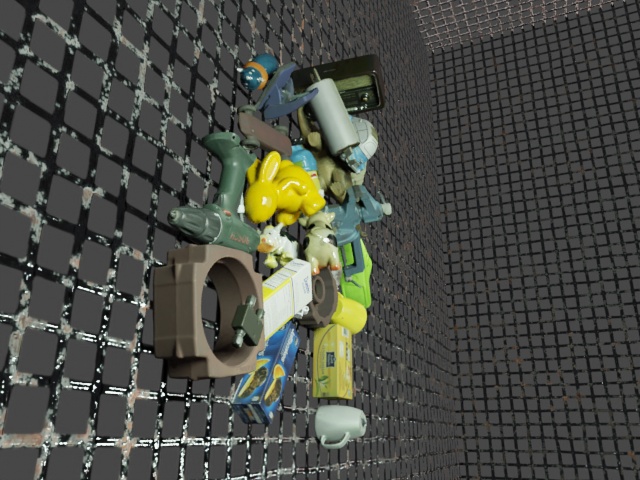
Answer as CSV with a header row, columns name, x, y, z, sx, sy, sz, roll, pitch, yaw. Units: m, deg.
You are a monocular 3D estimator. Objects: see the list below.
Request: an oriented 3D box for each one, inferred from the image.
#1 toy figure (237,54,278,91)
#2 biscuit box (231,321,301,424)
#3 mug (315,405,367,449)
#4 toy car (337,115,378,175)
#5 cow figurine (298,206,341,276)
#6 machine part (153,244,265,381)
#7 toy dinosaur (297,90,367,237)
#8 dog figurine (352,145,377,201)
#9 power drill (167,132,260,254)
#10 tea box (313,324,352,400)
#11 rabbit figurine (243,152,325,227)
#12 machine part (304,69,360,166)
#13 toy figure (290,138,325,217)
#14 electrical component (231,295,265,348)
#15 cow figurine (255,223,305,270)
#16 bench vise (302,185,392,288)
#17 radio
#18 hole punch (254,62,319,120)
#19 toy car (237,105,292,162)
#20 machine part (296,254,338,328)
name,x,y,z,sx,sy,sz,roll,pitch,yaw
toy figure,-0.131,-0.351,1.135,0.154,0.064,0.057,-66,156,-53
biscuit box,-0.096,0.243,1.013,0.203,0.059,0.062,-70,144,-50
mug,0.048,0.428,1.235,0.109,0.107,0.080,-61,135,-59
toy car,0.094,-0.254,1.364,0.109,0.103,0.162,39,33,-52
cow figurine,-0.002,-0.004,1.165,0.195,0.086,0.127,-92,174,-81
machine part,-0.171,0.114,0.848,0.201,0.087,0.201,21,64,-66
toy dinosaur,0.033,-0.172,1.410,0.198,0.105,0.470,-64,139,-54
dog figurine,0.067,-0.204,1.538,0.172,0.121,0.190,18,81,-29
power drill,-0.171,-0.079,0.924,0.231,0.086,0.207,42,41,-59
tea box,0.031,0.294,1.291,0.098,0.068,0.169,40,47,-57
rabbit figurine,-0.089,-0.097,1.090,0.173,0.122,0.162,-31,110,-46
machine part,0.029,-0.289,1.275,0.243,0.079,0.079,66,23,0
toy figure,-0.044,-0.143,1.252,0.082,0.089,0.180,-19,90,-38
electrical component,-0.112,0.135,0.841,0.094,0.021,0.063,-76,150,-43
cow figurine,-0.083,0.011,1.117,0.167,0.068,0.098,54,29,-55
bench vise,0.075,-0.010,1.329,0.129,0.224,0.240,-127,-156,-66
radio,0.047,-0.379,1.362,0.131,0.230,0.073,59,31,-52
hole punch,-0.073,-0.310,1.171,0.092,0.116,0.142,40,31,-8
toy car,-0.119,-0.214,1.127,0.202,0.053,0.089,12,70,-63
machine part,-0.017,0.116,1.257,0.179,0.056,0.179,-9,90,-67
